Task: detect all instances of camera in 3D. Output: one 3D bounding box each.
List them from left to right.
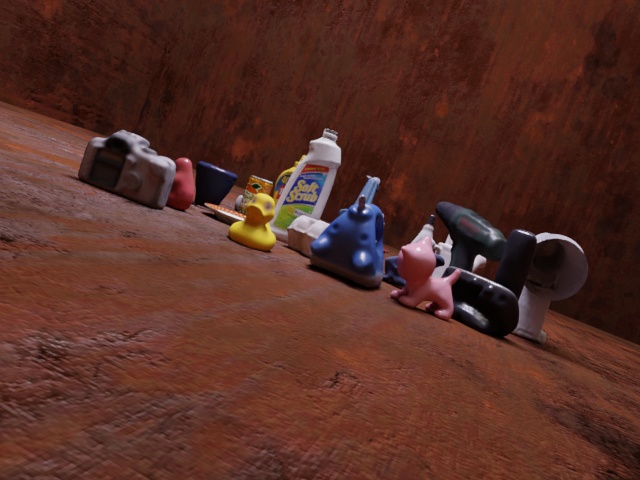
[{"bbox_3d":[-0.306,-0.123,0.970,0.143,0.101,0.137,21,4,2],"label":"camera"}]

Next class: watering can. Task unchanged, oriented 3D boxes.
[{"bbox_3d":[0.360,0.044,1.521,0.174,0.194,0.100,17,5,-45],"label":"watering can"}]

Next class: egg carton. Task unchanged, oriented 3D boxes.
[{"bbox_3d":[0.010,0.004,1.131,0.151,0.069,0.107,17,5,-43],"label":"egg carton"}]

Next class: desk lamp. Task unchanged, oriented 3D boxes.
[{"bbox_3d":[0.426,0.087,1.129,0.118,0.213,0.203,22,4,8],"label":"desk lamp"}]

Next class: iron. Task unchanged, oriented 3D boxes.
[{"bbox_3d":[0.077,0.000,1.016,0.118,0.141,0.259,22,4,17],"label":"iron"}]

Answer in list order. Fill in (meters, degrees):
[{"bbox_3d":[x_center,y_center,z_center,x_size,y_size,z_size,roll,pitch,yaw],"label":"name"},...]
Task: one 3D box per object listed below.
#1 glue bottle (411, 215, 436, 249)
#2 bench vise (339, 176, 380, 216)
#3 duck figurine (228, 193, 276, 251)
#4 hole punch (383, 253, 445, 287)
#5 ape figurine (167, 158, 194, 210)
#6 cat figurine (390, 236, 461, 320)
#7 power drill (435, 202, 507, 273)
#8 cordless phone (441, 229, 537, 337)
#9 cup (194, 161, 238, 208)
[{"bbox_3d":[0.247,0.020,1.401,0.078,0.173,0.037,22,4,10],"label":"glue bottle"},{"bbox_3d":[0.115,-0.064,1.514,0.121,0.220,0.207,21,4,-5],"label":"bench vise"},{"bbox_3d":[-0.100,-0.033,0.935,0.077,0.086,0.105,22,4,9],"label":"duck figurine"},{"bbox_3d":[0.190,0.058,1.181,0.100,0.091,0.109,24,5,35],"label":"hole punch"},{"bbox_3d":[-0.258,-0.105,1.043,0.075,0.092,0.078,24,5,39],"label":"ape figurine"},{"bbox_3d":[0.172,0.055,0.933,0.128,0.118,0.067,20,4,-15],"label":"cat figurine"},{"bbox_3d":[0.295,0.031,1.241,0.076,0.208,0.228,19,5,-32],"label":"power drill"},{"bbox_3d":[0.294,0.061,1.000,0.147,0.185,0.094,24,5,39],"label":"cordless phone"},{"bbox_3d":[-0.244,-0.118,1.275,0.092,0.095,0.117,19,4,-22],"label":"cup"}]
